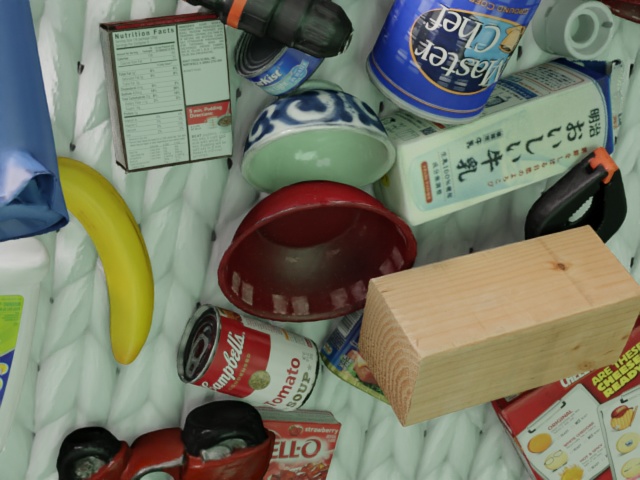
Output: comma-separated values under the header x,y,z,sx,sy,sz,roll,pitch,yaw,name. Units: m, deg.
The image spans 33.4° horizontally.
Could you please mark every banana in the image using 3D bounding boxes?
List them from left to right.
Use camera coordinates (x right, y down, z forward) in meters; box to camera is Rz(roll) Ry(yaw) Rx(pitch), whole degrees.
x,y,z,sx,sy,sz,roll,pitch,yaw,name
-0.170,0.009,0.837,0.070,0.037,0.198,-20,115,11,banana

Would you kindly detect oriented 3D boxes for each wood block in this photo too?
x,y,z,sx,sy,sz,roll,pitch,yaw,name
0.146,0.067,0.873,0.205,0.091,0.090,-13,138,-19,wood block

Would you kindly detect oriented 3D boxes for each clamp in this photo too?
x,y,z,sx,sy,sz,roll,pitch,yaw,name
0.206,0.008,0.951,0.164,0.036,0.210,-10,138,-17,clamp

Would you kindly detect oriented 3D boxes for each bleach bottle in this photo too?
x,y,z,sx,sy,sz,roll,pitch,yaw,name
-0.272,0.121,0.821,0.102,0.068,0.251,3,110,-22,bleach bottle

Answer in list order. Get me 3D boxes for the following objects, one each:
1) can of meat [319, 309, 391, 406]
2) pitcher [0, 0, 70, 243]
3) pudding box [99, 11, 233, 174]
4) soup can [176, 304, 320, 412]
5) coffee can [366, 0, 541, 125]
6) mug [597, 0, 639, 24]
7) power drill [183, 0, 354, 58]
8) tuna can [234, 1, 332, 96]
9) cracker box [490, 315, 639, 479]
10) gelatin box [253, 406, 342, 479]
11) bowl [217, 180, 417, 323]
x,y,z,sx,sy,sz,roll,pitch,yaw,name
0.061,0.094,0.949,0.102,0.057,0.084,31,97,-29,can of meat
-0.247,-0.114,0.673,0.149,0.145,0.243,-7,84,-9,pitcher
-0.115,-0.113,0.810,0.090,0.039,0.113,-10,111,-18,pudding box
-0.060,0.100,0.895,0.102,0.069,0.068,21,100,-28,soup can
0.107,-0.174,0.814,0.102,0.103,0.140,5,131,-24,coffee can
0.297,-0.227,0.914,0.117,0.093,0.081,8,102,-57,mug
-0.033,-0.237,0.728,0.184,0.057,0.188,25,93,-4,power drill
-0.025,-0.152,0.805,0.033,0.086,0.086,31,95,-31,tuna can
0.265,0.171,1.034,0.164,0.072,0.213,-31,124,-1,cracker box
-0.033,0.190,0.961,0.089,0.030,0.073,8,106,-25,gelatin box
-0.006,0.001,0.864,0.162,0.055,0.162,-8,144,-6,bowl
